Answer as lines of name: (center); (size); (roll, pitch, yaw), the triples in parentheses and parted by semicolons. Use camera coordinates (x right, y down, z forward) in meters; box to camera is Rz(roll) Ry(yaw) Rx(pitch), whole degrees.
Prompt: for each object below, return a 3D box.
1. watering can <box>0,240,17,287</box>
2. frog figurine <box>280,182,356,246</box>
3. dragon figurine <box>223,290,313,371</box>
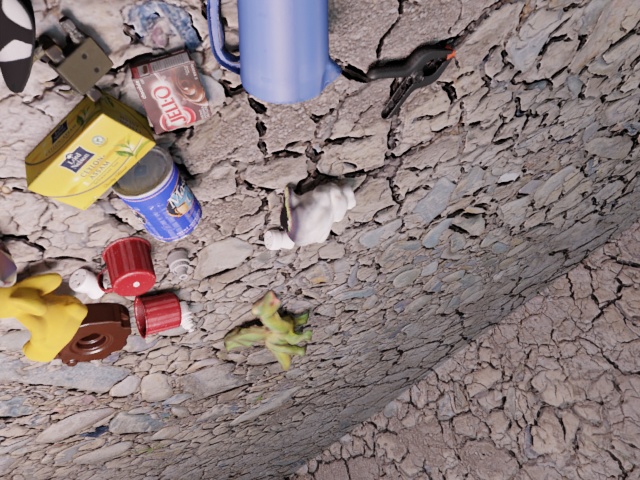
watering can: (-0.620, 0.035, 0.760); (0.224, 0.106, 0.340); (-29, 140, 2)
frog figurine: (0.003, -0.054, 1.082); (0.160, 0.125, 0.134); (-4, 122, -14)
dragon figurine: (-0.157, 0.282, 1.478); (0.242, 0.125, 0.401); (6, 135, -17)
